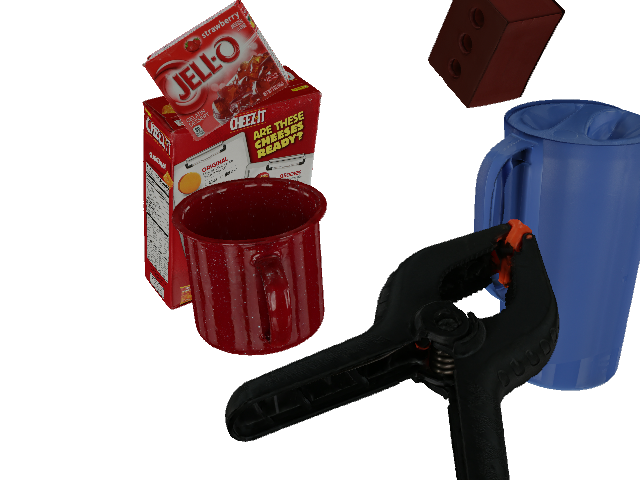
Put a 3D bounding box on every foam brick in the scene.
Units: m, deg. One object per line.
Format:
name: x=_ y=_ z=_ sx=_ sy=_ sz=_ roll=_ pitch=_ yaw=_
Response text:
foam brick: x=0.116 y=-0.136 z=0.716 sx=0.051 sy=0.053 sz=0.078 roll=-17 pitch=-33 yaw=-29

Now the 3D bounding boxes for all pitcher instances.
pitcher: x=0.210 y=0.007 z=0.932 sx=0.149 sy=0.243 sz=0.145 roll=6 pitch=23 yaw=11

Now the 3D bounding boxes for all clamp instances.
clamp: x=0.057 y=0.054 z=0.445 sx=0.120 sy=0.039 sz=0.171 roll=34 pitch=53 yaw=23

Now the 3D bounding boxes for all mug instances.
mug: x=-0.036 y=0.021 z=0.643 sx=0.093 sy=0.081 sz=0.117 roll=-12 pitch=28 yaw=-15

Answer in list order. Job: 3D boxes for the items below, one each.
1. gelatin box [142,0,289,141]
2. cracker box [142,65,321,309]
gelatin box: x=-0.080 y=-0.130 z=0.821 sx=0.089 sy=0.073 sz=0.030 roll=-29 pitch=19 yaw=12
cracker box: x=-0.092 y=-0.053 z=1.064 sx=0.163 sy=0.214 sz=0.072 roll=-20 pitch=44 yaw=-30
